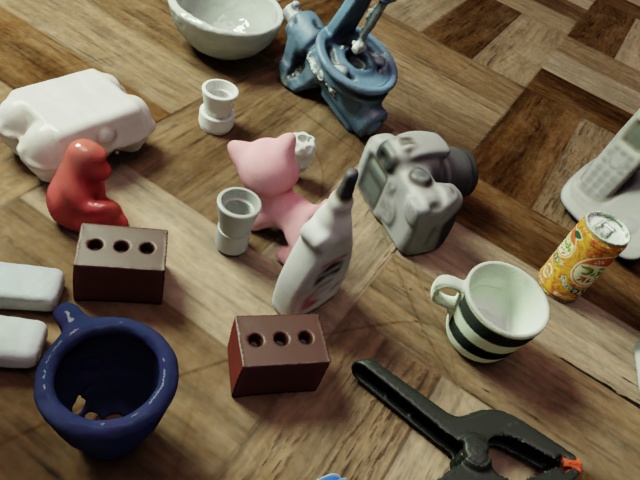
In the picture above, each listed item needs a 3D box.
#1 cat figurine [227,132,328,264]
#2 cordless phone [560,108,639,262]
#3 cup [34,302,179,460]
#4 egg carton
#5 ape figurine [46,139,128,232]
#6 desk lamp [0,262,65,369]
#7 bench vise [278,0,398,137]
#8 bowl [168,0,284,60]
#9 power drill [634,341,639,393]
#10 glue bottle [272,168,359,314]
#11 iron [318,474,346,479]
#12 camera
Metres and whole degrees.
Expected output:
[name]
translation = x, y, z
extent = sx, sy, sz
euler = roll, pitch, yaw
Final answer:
[cat figurine]
translation = -0.039, -0.054, 0.599
extent = 0.127, 0.118, 0.067
euler = 38, 48, 18
[cordless phone]
translation = 0.414, -0.077, 0.732
extent = 0.094, 0.185, 0.147
euler = -18, 56, -32
[cup]
translation = -0.160, 0.109, 0.419
extent = 0.092, 0.095, 0.117
euler = -27, 61, -37
[egg carton]
translation = -0.262, -0.126, 0.622
extent = 0.107, 0.069, 0.151
euler = 39, 48, 18
[ape figurine]
translation = -0.225, -0.056, 0.554
extent = 0.076, 0.092, 0.077
euler = 1, 48, -18
[desk lamp]
translation = -0.302, -0.014, 0.401
extent = 0.203, 0.213, 0.118
euler = 7, 46, -13
[bench vise]
translation = 0.023, -0.270, 0.752
extent = 0.207, 0.220, 0.122
euler = 31, 46, 11
[bowl]
translation = -0.140, -0.314, 0.840
extent = 0.167, 0.075, 0.167
euler = 10, 46, -10
[power drill]
translation = 0.403, 0.094, 0.551
extent = 0.075, 0.208, 0.230
euler = 22, 45, 2
[glue bottle]
translation = 0.005, 0.002, 0.522
extent = 0.037, 0.173, 0.078
euler = 41, 49, 20
[iron]
translation = -0.024, 0.224, 0.325
extent = 0.118, 0.141, 0.259
euler = 26, 45, 6
[camera]
translation = 0.133, -0.072, 0.688
extent = 0.137, 0.101, 0.143
euler = -8, 51, -26
